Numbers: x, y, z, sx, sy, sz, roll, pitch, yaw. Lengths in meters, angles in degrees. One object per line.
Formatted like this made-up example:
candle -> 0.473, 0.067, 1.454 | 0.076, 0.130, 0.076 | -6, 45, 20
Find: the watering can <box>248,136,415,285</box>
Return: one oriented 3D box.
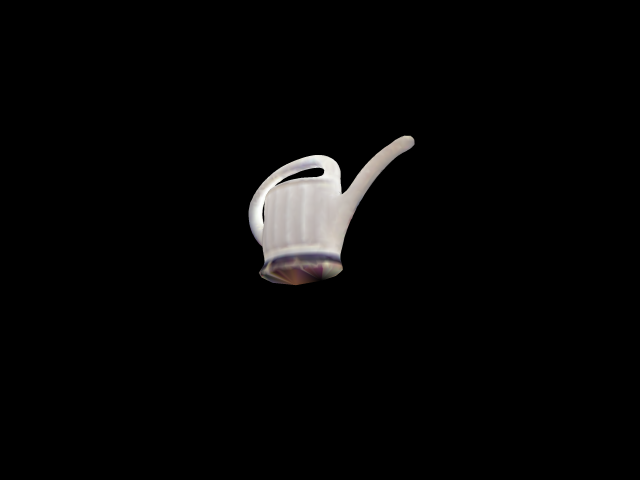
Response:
watering can -> 0.003, -0.043, 0.850 | 0.345, 0.227, 0.103 | -12, -21, 38
